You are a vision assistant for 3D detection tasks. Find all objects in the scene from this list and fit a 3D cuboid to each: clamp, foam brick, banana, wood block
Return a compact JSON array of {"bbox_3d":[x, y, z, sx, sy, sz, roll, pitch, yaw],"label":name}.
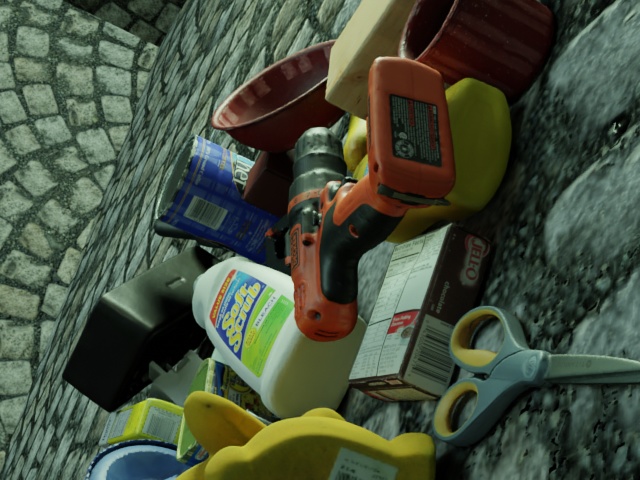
[{"bbox_3d":[-0.133,-0.011,1.301,0.172,0.120,0.039,-162,65,-71],"label":"clamp"},{"bbox_3d":[-0.032,-0.057,1.103,0.051,0.078,0.053,-53,19,38],"label":"foam brick"},{"bbox_3d":[0.041,-0.111,0.984,0.037,0.069,0.197,-11,40,16],"label":"banana"},{"bbox_3d":[0.095,-0.194,0.884,0.206,0.090,0.090,-53,20,37],"label":"wood block"},{"bbox_3d":[-0.007,0.001,1.015,0.164,0.036,0.210,-64,20,6],"label":"clamp"}]

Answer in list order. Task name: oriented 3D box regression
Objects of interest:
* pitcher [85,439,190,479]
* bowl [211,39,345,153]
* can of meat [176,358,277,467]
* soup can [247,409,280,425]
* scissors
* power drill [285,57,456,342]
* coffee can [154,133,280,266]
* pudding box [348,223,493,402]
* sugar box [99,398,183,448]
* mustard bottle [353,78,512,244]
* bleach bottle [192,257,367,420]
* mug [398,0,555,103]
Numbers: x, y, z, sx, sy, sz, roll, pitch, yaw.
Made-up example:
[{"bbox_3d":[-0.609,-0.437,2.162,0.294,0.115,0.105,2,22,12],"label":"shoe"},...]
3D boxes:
[{"bbox_3d":[-0.174,0.299,0.904,0.243,0.149,0.144,-67,-13,23],"label":"pitcher"},{"bbox_3d":[-0.026,-0.134,1.057,0.162,0.055,0.162,-26,23,12],"label":"bowl"},{"bbox_3d":[-0.071,0.158,0.913,0.058,0.083,0.102,-54,20,33],"label":"can of meat"},{"bbox_3d":[-0.043,0.189,0.815,0.102,0.068,0.069,-68,17,-5],"label":"soup can"},{"bbox_3d":[0.109,0.086,0.581,0.096,0.016,0.202,-66,16,2],"label":"scissors"},{"bbox_3d":[0.027,-0.043,0.760,0.188,0.057,0.184,124,148,-52],"label":"power drill"},{"bbox_3d":[-0.095,-0.041,1.164,0.103,0.140,0.103,-56,19,31],"label":"coffee can"},{"bbox_3d":[0.067,0.051,0.721,0.113,0.039,0.090,-68,15,-17],"label":"pudding box"},{"bbox_3d":[-0.167,0.208,1.121,0.176,0.093,0.048,-35,34,61],"label":"sugar box"},{"bbox_3d":[0.070,-0.048,0.810,0.192,0.058,0.096,153,131,-64],"label":"mustard bottle"},{"bbox_3d":[-0.056,0.074,0.922,0.251,0.068,0.102,20,82,61],"label":"bleach bottle"},{"bbox_3d":[0.119,-0.160,0.776,0.117,0.081,0.093,-68,16,-7],"label":"mug"}]
